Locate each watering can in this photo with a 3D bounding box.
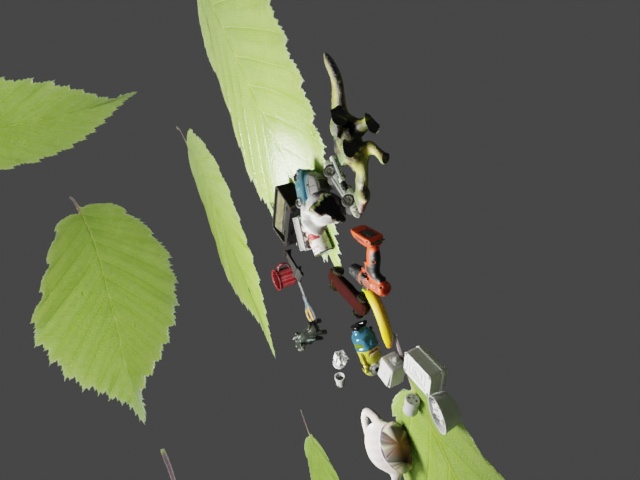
[{"bbox_3d":[0.231,0.718,1.681,0.104,0.351,0.221,-16,-15,-23],"label":"watering can"}]

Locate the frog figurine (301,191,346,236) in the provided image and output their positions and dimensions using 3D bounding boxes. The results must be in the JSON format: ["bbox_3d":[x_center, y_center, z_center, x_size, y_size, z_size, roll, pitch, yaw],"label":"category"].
[{"bbox_3d":[0.005,-0.081,1.611,0.137,0.124,0.157,-2,-16,-18],"label":"frog figurine"}]

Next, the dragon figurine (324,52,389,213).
[{"bbox_3d":[0.066,-0.275,1.396,0.123,0.412,0.240,-17,-6,-15],"label":"dragon figurine"}]
